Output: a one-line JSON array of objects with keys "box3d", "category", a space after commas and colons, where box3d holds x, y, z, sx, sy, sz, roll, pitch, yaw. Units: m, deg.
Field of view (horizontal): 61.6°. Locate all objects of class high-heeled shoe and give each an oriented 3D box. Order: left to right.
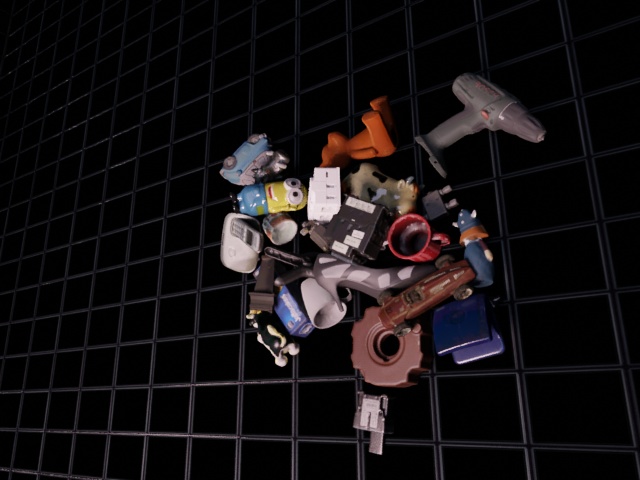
[{"box3d": [0.111, 0.058, 1.127, 0.249, 0.086, 0.145, -20, 61, 6], "category": "high-heeled shoe"}]

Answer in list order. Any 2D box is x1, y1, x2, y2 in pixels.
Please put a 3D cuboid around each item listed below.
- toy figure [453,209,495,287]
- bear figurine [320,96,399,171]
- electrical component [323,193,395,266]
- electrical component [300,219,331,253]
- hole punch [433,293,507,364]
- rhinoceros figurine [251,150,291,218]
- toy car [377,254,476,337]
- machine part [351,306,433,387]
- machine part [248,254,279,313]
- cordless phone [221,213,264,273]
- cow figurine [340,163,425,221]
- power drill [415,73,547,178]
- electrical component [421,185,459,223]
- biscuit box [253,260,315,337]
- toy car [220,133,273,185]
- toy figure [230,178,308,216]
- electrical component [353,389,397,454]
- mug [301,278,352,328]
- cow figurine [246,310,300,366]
[{"box3d": [0.298, 0.013, 1.037, 0.064, 0.057, 0.154, -16, 63, 24], "category": "toy figure"}, {"box3d": [0.077, -0.232, 1.232, 0.196, 0.131, 0.120, -7, 33, 29], "category": "bear figurine"}, {"box3d": [0.075, -0.018, 1.102, 0.115, 0.058, 0.134, 25, 88, 40], "category": "electrical component"}, {"box3d": [-0.002, -0.003, 1.209, 0.102, 0.078, 0.045, 46, 72, -3], "category": "electrical component"}, {"box3d": [0.270, 0.160, 0.994, 0.142, 0.092, 0.116, -27, 58, 30], "category": "hole punch"}, {"box3d": [-0.136, -0.145, 1.360, 0.190, 0.112, 0.073, -51, 50, 21], "category": "rhinoceros figurine"}, {"box3d": [0.197, 0.103, 1.018, 0.202, 0.053, 0.089, -35, 52, 18], "category": "toy car"}, {"box3d": [0.142, 0.212, 1.086, 0.179, 0.056, 0.179, -11, 70, 33], "category": "machine part"}, {"box3d": [-0.125, 0.097, 1.242, 0.084, 0.039, 0.139, 1, 76, 38], "category": "machine part"}, {"box3d": [-0.172, 0.020, 1.294, 0.184, 0.089, 0.146, 33, 118, 59], "category": "cordless phone"}, {"box3d": [0.141, -0.105, 1.171, 0.127, 0.085, 0.195, -53, 49, 11], "category": "cow figurine"}, {"box3d": [0.308, -0.222, 1.089, 0.207, 0.086, 0.232, -43, 54, 22], "category": "power drill"}, {"box3d": [0.241, -0.072, 1.125, 0.094, 0.021, 0.063, -31, 60, 25], "category": "electrical component"}, {"box3d": [-0.080, 0.134, 1.264, 0.059, 0.062, 0.203, -48, 54, 14], "category": "biscuit box"}, {"box3d": [-0.175, -0.198, 1.420, 0.161, 0.109, 0.103, -43, 78, 3], "category": "toy car"}, {"box3d": [-0.119, -0.101, 1.280, 0.180, 0.089, 0.082, -11, 97, -1], "category": "toy figure"}, {"box3d": [0.107, 0.362, 1.070, 0.075, 0.047, 0.119, 2, 75, 36], "category": "electrical component"}, {"box3d": [0.010, 0.124, 1.197, 0.109, 0.080, 0.107, -33, 48, -5], "category": "mug"}, {"box3d": [-0.120, 0.202, 1.241, 0.068, 0.098, 0.168, -36, 55, -12], "category": "cow figurine"}]
